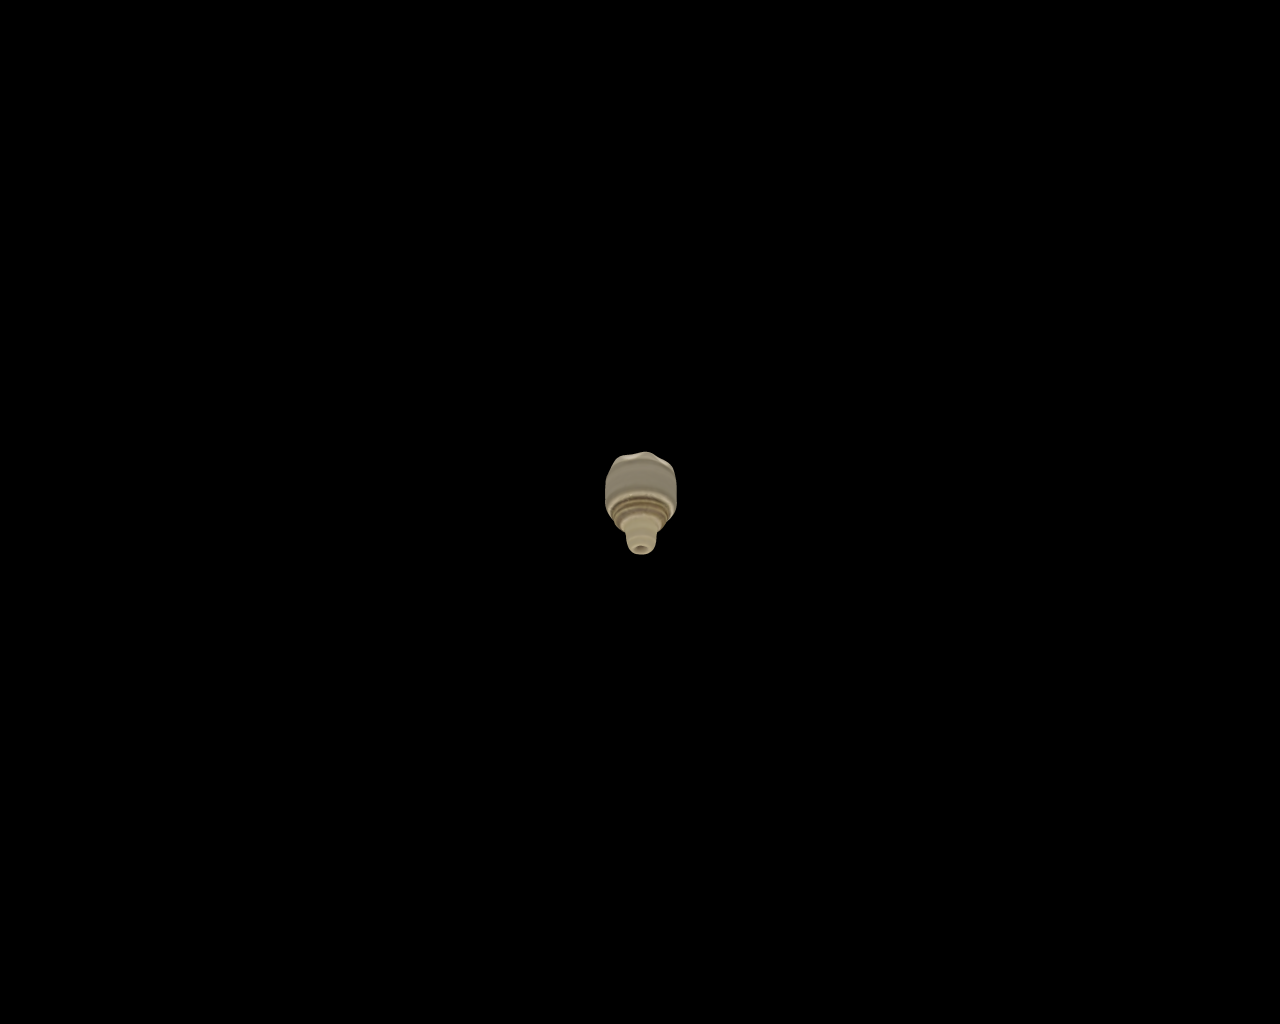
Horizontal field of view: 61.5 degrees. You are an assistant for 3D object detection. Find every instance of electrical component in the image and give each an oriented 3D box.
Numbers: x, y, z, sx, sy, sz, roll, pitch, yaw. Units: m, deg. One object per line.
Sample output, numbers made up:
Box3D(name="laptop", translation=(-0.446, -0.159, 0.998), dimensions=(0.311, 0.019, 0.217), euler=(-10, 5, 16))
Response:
Box3D(name="electrical component", translation=(0.001, -0.003, 0.650), dimensions=(0.043, 0.062, 0.043), euler=(0, -34, 0))
